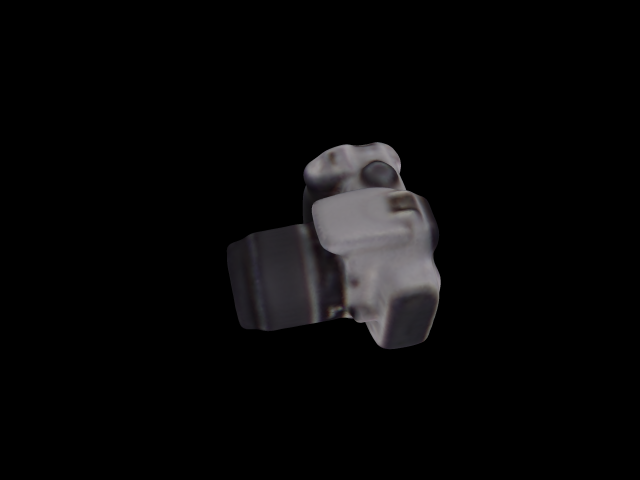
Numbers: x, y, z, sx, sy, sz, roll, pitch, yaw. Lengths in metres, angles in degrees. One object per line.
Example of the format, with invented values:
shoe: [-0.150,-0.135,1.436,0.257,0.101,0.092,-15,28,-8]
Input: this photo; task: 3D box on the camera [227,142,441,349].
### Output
camera: [0.004,0.001,0.400,0.137,0.101,0.143,-10,53,-7]
